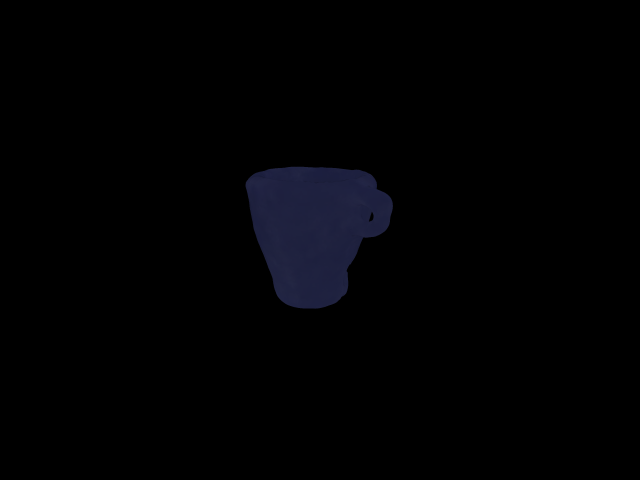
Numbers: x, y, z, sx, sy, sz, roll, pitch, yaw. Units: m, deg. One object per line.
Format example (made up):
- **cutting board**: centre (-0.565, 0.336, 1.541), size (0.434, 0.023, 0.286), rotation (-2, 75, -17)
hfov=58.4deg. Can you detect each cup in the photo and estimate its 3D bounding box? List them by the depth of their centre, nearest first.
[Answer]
- **cup**: centre (0.004, 0.001, 0.400), size (0.092, 0.095, 0.117), rotation (-14, 20, -41)
